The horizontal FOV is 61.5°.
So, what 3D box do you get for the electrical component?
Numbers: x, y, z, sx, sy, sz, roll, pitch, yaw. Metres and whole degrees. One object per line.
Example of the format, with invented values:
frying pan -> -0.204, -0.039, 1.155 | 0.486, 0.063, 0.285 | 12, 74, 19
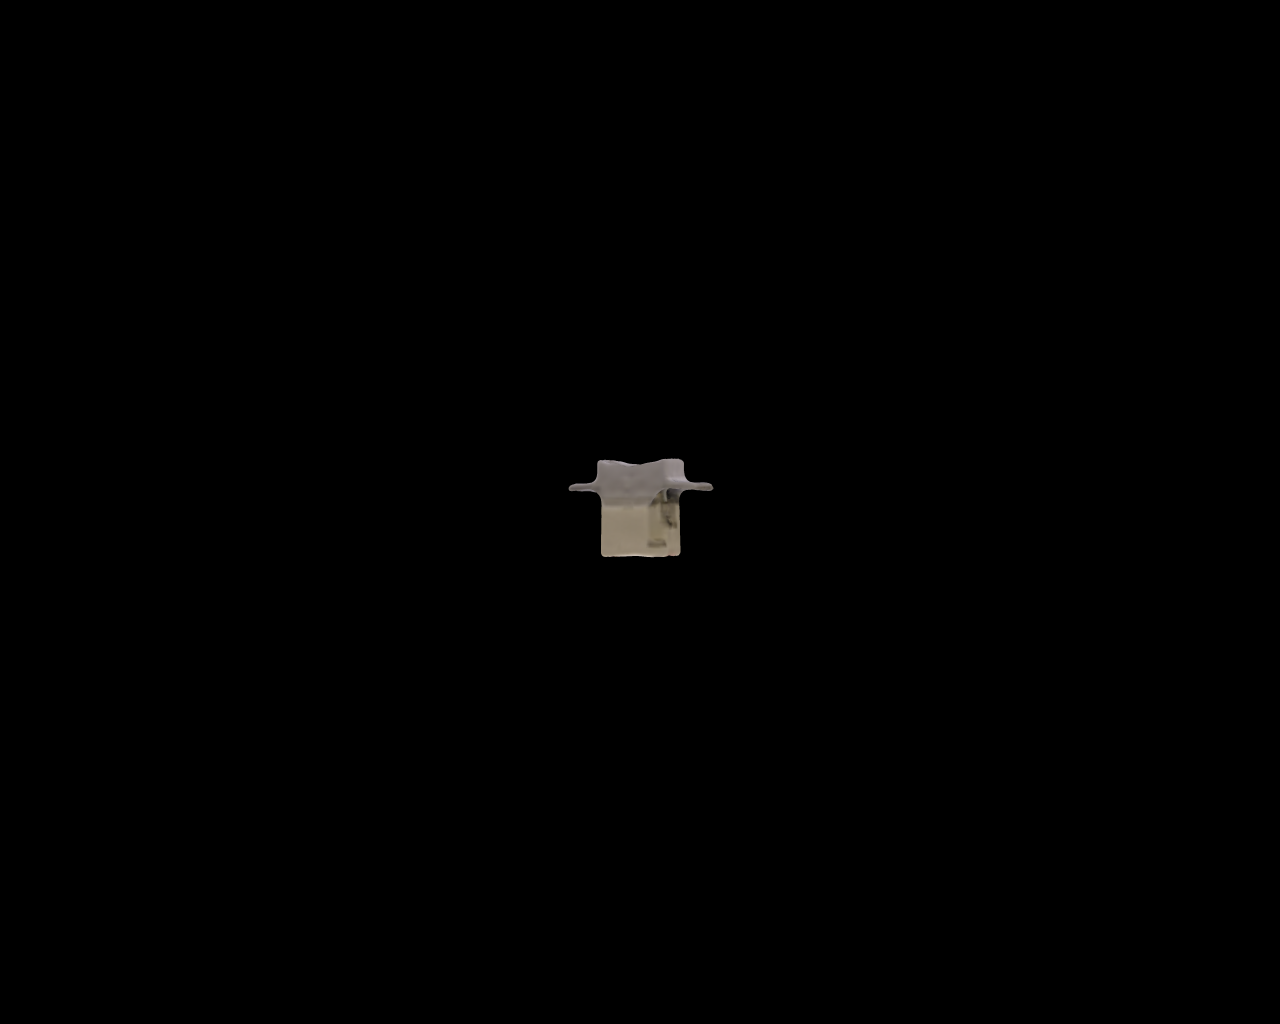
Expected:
electrical component -> 0.001, -0.003, 0.650 | 0.081, 0.063, 0.042 | 0, 0, 21
